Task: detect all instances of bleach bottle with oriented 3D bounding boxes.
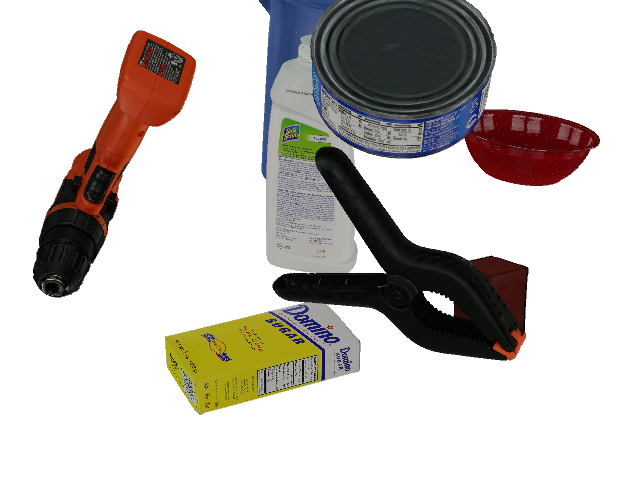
[{"bbox_3d":[-0.004,-0.088,1.103,0.102,0.251,0.068,6,31,4],"label":"bleach bottle"}]

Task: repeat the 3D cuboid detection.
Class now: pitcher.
[{"bbox_3d":[0.003,-0.181,1.299,0.144,0.243,0.149,-5,28,-25],"label":"pitcher"}]

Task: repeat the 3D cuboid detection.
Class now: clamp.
[{"bbox_3d":[0.063,0.024,0.824,0.210,0.165,0.036,25,46,15],"label":"clamp"}]

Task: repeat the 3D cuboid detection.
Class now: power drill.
[{"bbox_3d":[-0.171,-0.064,0.864,0.057,0.188,0.184,26,32,-18],"label":"power drill"}]

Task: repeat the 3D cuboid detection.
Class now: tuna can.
[{"bbox_3d":[0.038,-0.081,0.504,0.086,0.086,0.034,0,-34,1],"label":"tuna can"}]

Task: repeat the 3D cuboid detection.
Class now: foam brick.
[{"bbox_3d":[0.166,0.060,1.046,0.051,0.078,0.053,-11,19,-34],"label":"foam brick"}]

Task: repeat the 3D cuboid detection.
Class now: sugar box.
[{"bbox_3d":[-0.058,0.113,1.071,0.176,0.048,0.093,-15,32,-22],"label":"sugar box"}]

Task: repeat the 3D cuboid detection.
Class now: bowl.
[{"bbox_3d":[0.234,-0.103,1.223,0.162,0.055,0.162,5,22,-2],"label":"bowl"}]
